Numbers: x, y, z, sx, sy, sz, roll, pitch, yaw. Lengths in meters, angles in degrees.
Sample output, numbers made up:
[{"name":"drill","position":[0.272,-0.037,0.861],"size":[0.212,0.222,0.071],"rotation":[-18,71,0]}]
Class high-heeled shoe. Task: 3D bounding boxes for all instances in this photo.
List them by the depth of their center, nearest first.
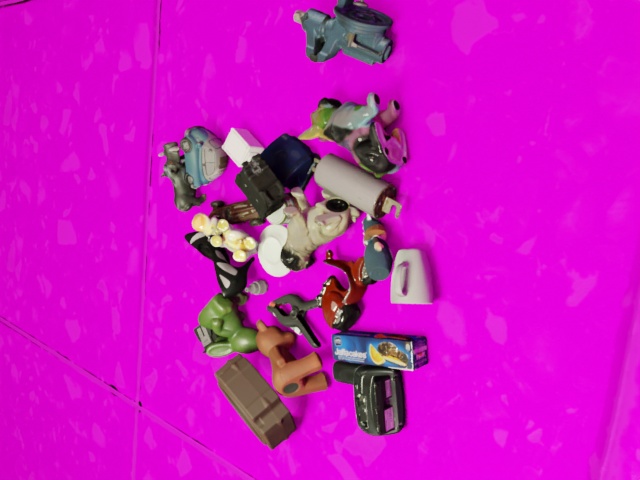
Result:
[{"name":"high-heeled shoe","position":[-0.280,0.064,1.364],"size":[0.249,0.145,0.086],"rotation":[17,139,25]}]

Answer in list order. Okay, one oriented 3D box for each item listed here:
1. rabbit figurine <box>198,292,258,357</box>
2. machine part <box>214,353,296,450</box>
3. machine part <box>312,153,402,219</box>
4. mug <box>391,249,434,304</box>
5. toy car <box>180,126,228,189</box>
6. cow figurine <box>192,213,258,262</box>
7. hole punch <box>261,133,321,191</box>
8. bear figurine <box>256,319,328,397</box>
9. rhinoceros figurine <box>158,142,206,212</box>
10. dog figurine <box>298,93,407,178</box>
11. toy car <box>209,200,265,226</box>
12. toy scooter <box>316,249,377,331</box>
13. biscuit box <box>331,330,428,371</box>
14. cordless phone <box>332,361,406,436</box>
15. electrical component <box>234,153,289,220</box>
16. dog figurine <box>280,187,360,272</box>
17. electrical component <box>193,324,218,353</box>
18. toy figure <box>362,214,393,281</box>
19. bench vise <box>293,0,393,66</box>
[{"name":"rabbit figurine","position":[-0.225,0.227,1.352],"size":[0.170,0.121,0.159],"rotation":[45,103,6]},{"name":"machine part","position":[-0.154,0.382,1.266],"size":[0.201,0.087,0.201],"rotation":[41,155,29]},{"name":"machine part","position":[0.072,-0.114,1.115],"size":[0.243,0.079,0.079],"rotation":[33,113,33]},{"name":"mug","position":[0.170,0.069,1.037],"size":[0.081,0.109,0.107],"rotation":[-7,77,39]},{"name":"toy car","position":[-0.292,-0.212,1.389],"size":[0.103,0.109,0.161],"rotation":[8,108,21]},{"name":"cow figurine","position":[-0.230,-0.014,1.321],"size":[0.167,0.098,0.068],"rotation":[33,94,3]},{"name":"hole punch","position":[-0.077,-0.174,1.227],"size":[0.142,0.092,0.115],"rotation":[45,116,31]},{"name":"bear figurine","position":[-0.073,0.266,1.256],"size":[0.196,0.132,0.120],"rotation":[-115,10,-51]},{"name":"rhinoceros figurine","position":[-0.379,-0.170,1.454],"size":[0.073,0.112,0.190],"rotation":[-8,96,41]},{"name":"dog figurine","position":[0.060,-0.210,1.103],"size":[0.219,0.108,0.191],"rotation":[-8,91,43]},{"name":"toy car","position":[-0.214,-0.068,1.368],"size":[0.202,0.053,0.089],"rotation":[-10,85,40]},{"name":"toy scooter","position":[0.044,0.096,1.155],"size":[0.135,0.075,0.183],"rotation":[37,110,29]},{"name":"biscuit box","position":[0.119,0.225,1.113],"size":[0.203,0.063,0.059],"rotation":[-4,90,39]},{"name":"cordless phone","position":[0.090,0.332,1.149],"size":[0.184,0.089,0.146],"rotation":[-3,92,50]},{"name":"electrical component","position":[-0.132,-0.111,1.182],"size":[0.115,0.058,0.134],"rotation":[55,159,5]},{"name":"dog figurine","position":[-0.003,-0.006,1.191],"size":[0.173,0.121,0.190],"rotation":[14,132,16]},{"name":"electrical component","position":[-0.304,0.239,1.466],"size":[0.075,0.048,0.119],"rotation":[-31,76,36]},{"name":"toy figure","position":[0.113,0.012,1.084],"size":[0.064,0.058,0.154],"rotation":[-48,30,38]},{"name":"bench vise","position":[0.057,-0.462,1.060],"size":[0.224,0.129,0.240],"rotation":[36,132,23]}]
